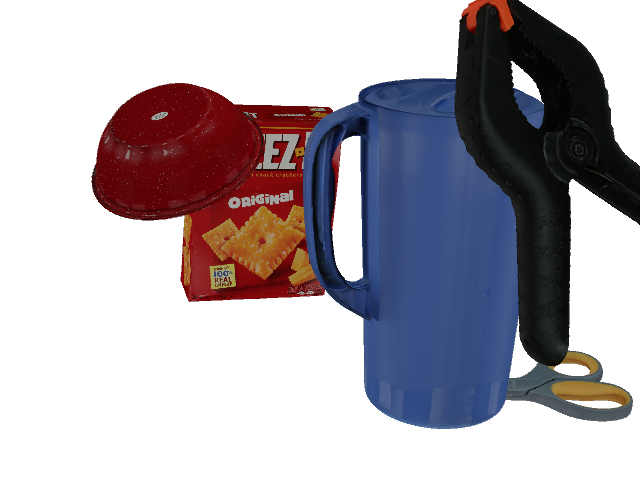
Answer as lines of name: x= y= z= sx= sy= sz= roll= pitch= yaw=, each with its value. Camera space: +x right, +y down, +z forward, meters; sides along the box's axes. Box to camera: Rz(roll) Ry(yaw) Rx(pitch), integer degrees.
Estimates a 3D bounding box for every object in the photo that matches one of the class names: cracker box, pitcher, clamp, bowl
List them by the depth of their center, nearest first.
clamp: x=0.107 y=-0.030 z=0.500 sx=0.120 sy=0.171 sz=0.039 roll=-41 pitch=9 yaw=-27
pitcher: x=0.079 y=0.009 z=0.771 sx=0.149 sy=0.243 sz=0.144 roll=11 pitch=21 yaw=25
bowl: x=-0.134 y=-0.090 z=0.943 sx=0.162 sy=0.055 sz=0.162 roll=-9 pitch=42 yaw=8
cracker box: x=-0.068 y=-0.040 z=1.197 sx=0.164 sy=0.214 sz=0.072 roll=-1 pitch=23 yaw=-17

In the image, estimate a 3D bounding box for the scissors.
scissors: x=0.165 y=0.117 z=0.918 sx=0.202 sy=0.016 sz=0.096 roll=9 pitch=28 yaw=3
